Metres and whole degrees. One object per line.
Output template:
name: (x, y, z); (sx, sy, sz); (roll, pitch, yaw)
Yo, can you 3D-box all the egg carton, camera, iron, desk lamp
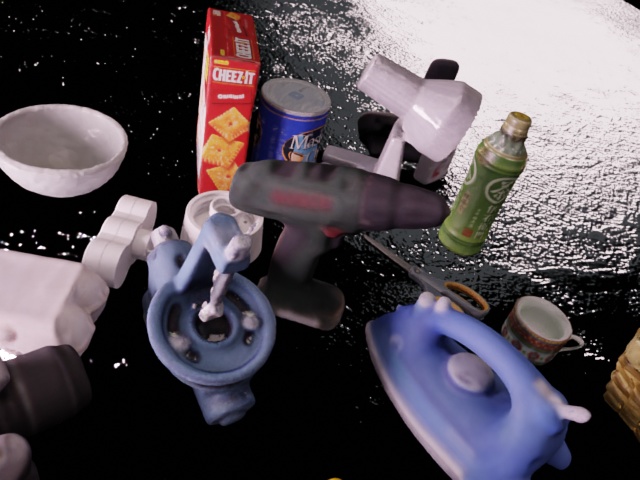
egg carton: (-0.297, 0.067, 0.575); (0.150, 0.069, 0.107); (10, 40, -8)
camera: (-0.260, 0.144, 0.473); (0.137, 0.101, 0.142); (-20, 52, -36)
iron: (0.150, 0.135, 0.596); (0.119, 0.141, 0.257); (-21, 52, -37)
desk lamp: (0.116, -0.166, 0.878); (0.203, 0.213, 0.118); (17, 39, 0)

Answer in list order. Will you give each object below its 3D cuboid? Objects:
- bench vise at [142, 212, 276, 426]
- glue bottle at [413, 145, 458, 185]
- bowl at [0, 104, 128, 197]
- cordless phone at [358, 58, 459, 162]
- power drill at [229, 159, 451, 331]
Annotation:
bench vise: (-0.123, 0.045, 0.543); (0.207, 0.220, 0.122); (37, 44, 23)
glue bottle: (0.210, -0.177, 0.956); (0.037, 0.173, 0.078); (35, 43, 22)
bowl: (-0.342, -0.108, 0.759); (0.167, 0.075, 0.167); (10, 40, -8)
cordless phone: (0.154, -0.238, 0.999); (0.148, 0.185, 0.094); (2, 41, -17)
power drill: (0.006, 0.002, 0.647); (0.229, 0.208, 0.075); (17, 39, 1)
